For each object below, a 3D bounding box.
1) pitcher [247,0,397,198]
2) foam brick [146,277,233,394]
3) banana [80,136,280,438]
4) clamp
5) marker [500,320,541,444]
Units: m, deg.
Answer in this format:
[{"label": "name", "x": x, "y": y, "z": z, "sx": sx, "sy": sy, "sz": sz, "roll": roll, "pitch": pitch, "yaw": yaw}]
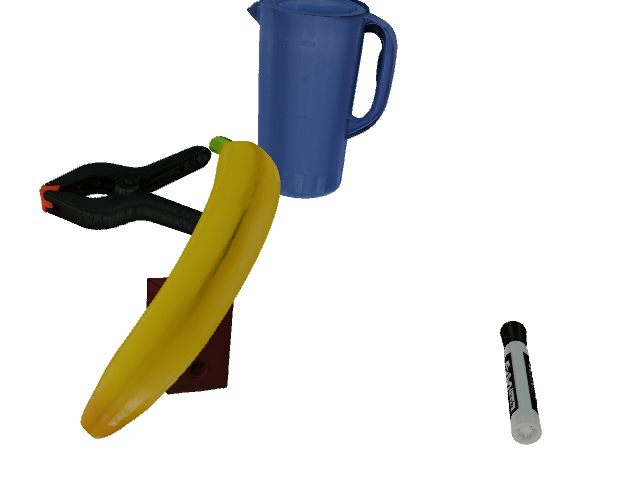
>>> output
[{"label": "pitcher", "x": -0.007, "y": -0.178, "z": 1.318, "sx": 0.144, "sy": 0.243, "sz": 0.149, "roll": -10, "pitch": 29, "yaw": -29}, {"label": "foam brick", "x": -0.102, "y": 0.071, "z": 0.818, "sx": 0.052, "sy": 0.078, "sz": 0.051, "roll": -2, "pitch": 12, "yaw": -31}, {"label": "banana", "x": -0.063, "y": 0.015, "z": 0.563, "sx": 0.037, "sy": 0.197, "sz": 0.070, "roll": 37, "pitch": -35, "yaw": -21}, {"label": "clamp", "x": -0.178, "y": -0.051, "z": 1.023, "sx": 0.171, "sy": 0.039, "sz": 0.120, "roll": 5, "pitch": 38, "yaw": -5}, {"label": "marker", "x": 0.136, "y": 0.093, "z": 0.730, "sx": 0.020, "sy": 0.020, "sz": 0.121, "roll": 0, "pitch": 30, "yaw": 6}]
